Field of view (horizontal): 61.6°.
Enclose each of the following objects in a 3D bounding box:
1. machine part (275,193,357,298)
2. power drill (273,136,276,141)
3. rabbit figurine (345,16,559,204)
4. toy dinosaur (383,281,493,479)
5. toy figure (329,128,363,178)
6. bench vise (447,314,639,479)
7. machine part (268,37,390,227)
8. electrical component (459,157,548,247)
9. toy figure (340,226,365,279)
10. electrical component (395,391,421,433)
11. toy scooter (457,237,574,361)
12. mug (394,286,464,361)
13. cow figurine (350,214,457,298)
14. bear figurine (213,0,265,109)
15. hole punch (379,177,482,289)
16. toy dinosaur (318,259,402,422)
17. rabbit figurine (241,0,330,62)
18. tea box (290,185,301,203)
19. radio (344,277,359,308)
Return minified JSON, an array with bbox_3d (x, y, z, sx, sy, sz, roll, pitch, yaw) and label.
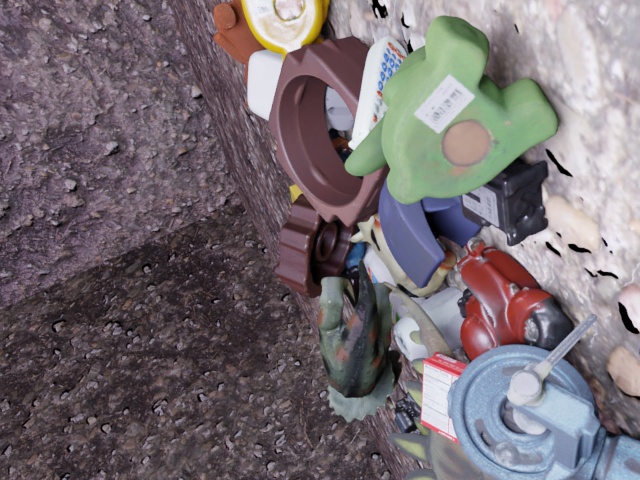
[{"bbox_3d":[-0.002,-0.003,0.829,0.056,0.179,0.179,20,147,25],"label":"machine part"},{"bbox_3d":[-0.036,-0.223,1.019,0.232,0.086,0.207,63,162,0],"label":"power drill"},{"bbox_3d":[0.102,-0.105,0.468,0.159,0.121,0.170,-58,16,28],"label":"rabbit figurine"},{"bbox_3d":[0.189,0.269,0.686,0.199,0.105,0.470,-3,106,40],"label":"toy dinosaur"},{"bbox_3d":[0.034,-0.130,0.895,0.154,0.064,0.057,59,176,21],"label":"toy figure"},{"bbox_3d":[0.200,0.159,0.439,0.224,0.129,0.240,31,168,35],"label":"bench vise"},{"bbox_3d":[0.029,-0.136,0.691,0.201,0.087,0.201,51,148,18],"label":"machine part"},{"bbox_3d":[0.158,-0.055,0.507,0.119,0.048,0.074,49,161,50],"label":"electrical component"},{"bbox_3d":[0.039,-0.017,0.974,0.089,0.082,0.180,122,142,-69],"label":"toy figure"},{"bbox_3d":[0.188,0.275,0.897,0.058,0.134,0.114,58,170,31],"label":"electrical component"},{"bbox_3d":[0.188,0.072,0.578,0.135,0.075,0.183,60,166,22],"label":"toy scooter"},{"bbox_3d":[0.161,0.131,0.762,0.081,0.107,0.109,-124,16,-46],"label":"mug"},{"bbox_3d":[0.110,0.000,0.788,0.195,0.085,0.127,58,162,29],"label":"cow figurine"},{"bbox_3d":[-0.118,-0.347,0.995,0.195,0.120,0.132,67,166,-20],"label":"bear figurine"},{"bbox_3d":[0.111,-0.016,0.607,0.116,0.092,0.142,37,165,14],"label":"hole punch"},{"bbox_3d":[0.053,0.165,0.782,0.404,0.131,0.192,63,-159,-71],"label":"toy dinosaur"},{"bbox_3d":[-0.032,-0.306,0.750,0.162,0.122,0.173,62,-173,-17],"label":"rabbit figurine"},{"bbox_3d":[0.018,-0.049,1.079,0.068,0.098,0.170,83,161,-59],"label":"tea box"},{"bbox_3d":[0.055,0.031,1.146,0.230,0.073,0.131,57,168,33],"label":"radio"}]
